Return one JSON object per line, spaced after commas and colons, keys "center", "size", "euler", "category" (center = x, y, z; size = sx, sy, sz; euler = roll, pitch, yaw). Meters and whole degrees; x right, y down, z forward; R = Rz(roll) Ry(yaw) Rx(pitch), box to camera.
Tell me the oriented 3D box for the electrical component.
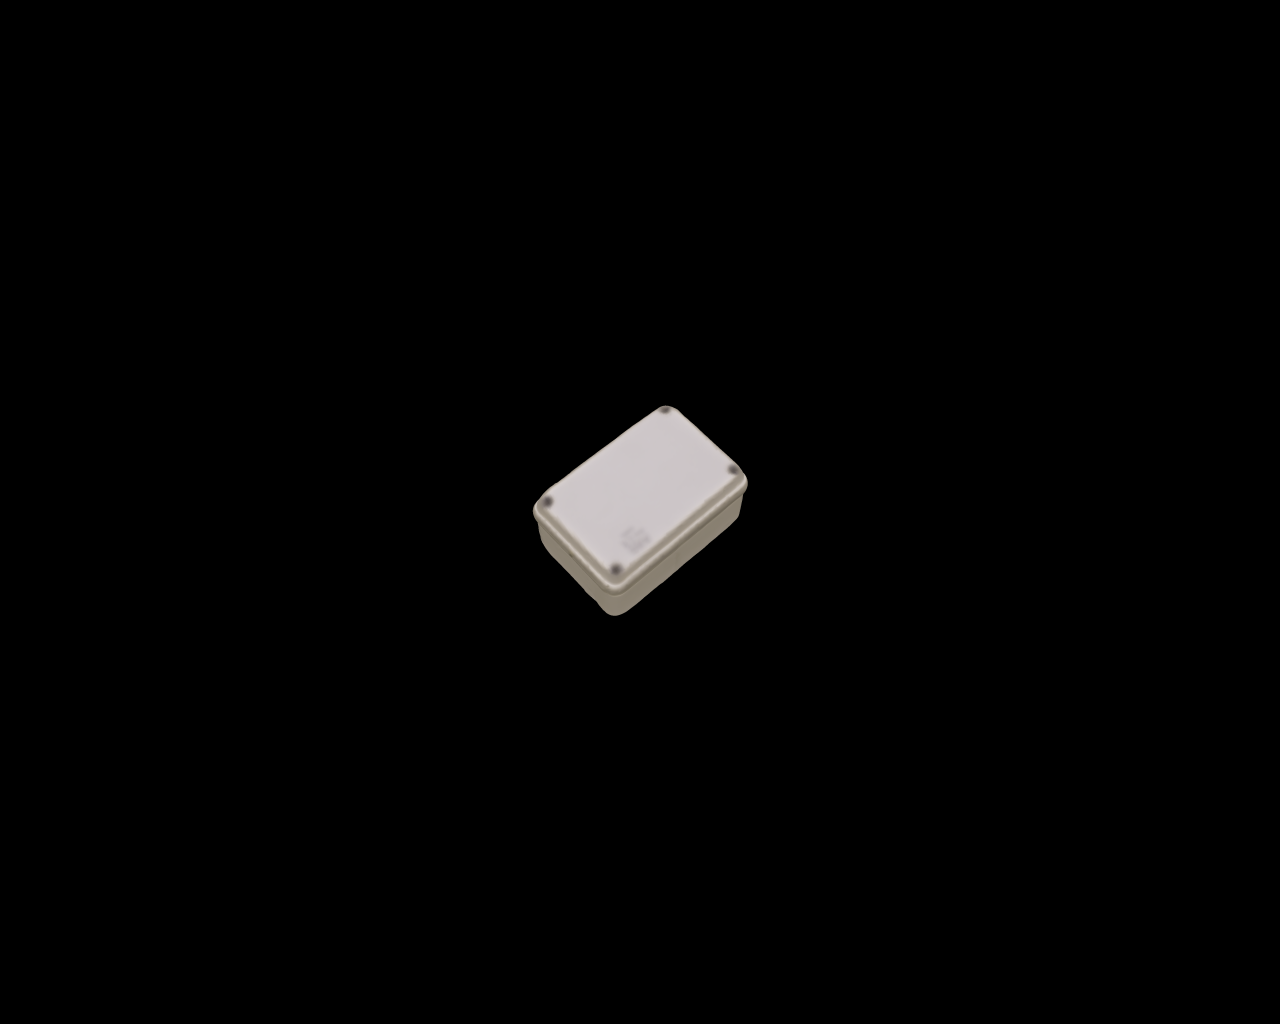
{"center": [0.001, -0.003, 0.650], "size": [0.113, 0.078, 0.057], "euler": [-38, -21, -18], "category": "electrical component"}
